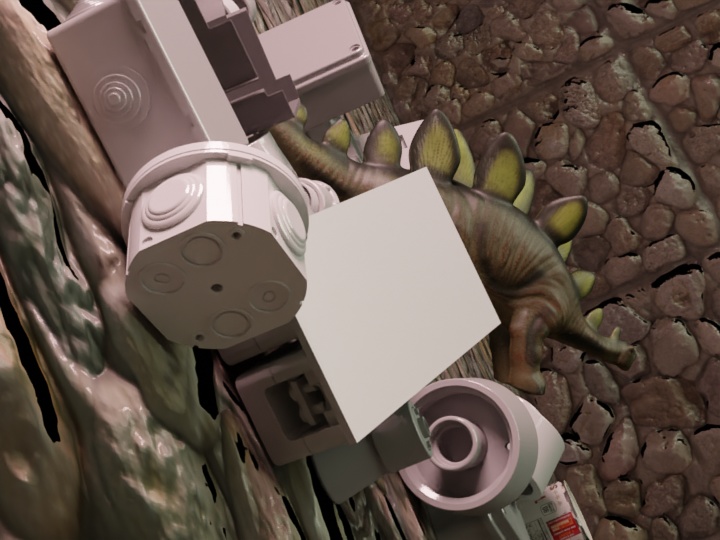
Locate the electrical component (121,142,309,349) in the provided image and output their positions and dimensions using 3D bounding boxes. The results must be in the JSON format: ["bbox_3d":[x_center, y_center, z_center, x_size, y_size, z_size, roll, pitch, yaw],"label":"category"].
[{"bbox_3d":[-0.060,-0.010,0.453,0.051,0.080,0.080,-99,163,-46],"label":"electrical component"}]

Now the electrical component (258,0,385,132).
[{"bbox_3d":[-0.043,-0.187,0.997,0.108,0.109,0.056,-106,171,-48],"label":"electrical component"}]

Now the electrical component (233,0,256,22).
[{"bbox_3d":[-0.109,-0.216,0.895,0.043,0.043,0.081,62,8,-18],"label":"electrical component"}]

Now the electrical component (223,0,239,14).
[{"bbox_3d":[-0.108,-0.180,0.789,0.043,0.043,0.081,63,8,-14],"label":"electrical component"}]

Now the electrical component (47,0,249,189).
[{"bbox_3d":[-0.102,-0.087,0.527,0.099,0.048,0.099,64,8,-8],"label":"electrical component"}]

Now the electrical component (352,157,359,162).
[{"bbox_3d":[-0.021,-0.074,0.990,0.045,0.055,0.045,62,8,-16],"label":"electrical component"}]

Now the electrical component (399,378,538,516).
[{"bbox_3d":[0.077,0.134,0.822,0.108,0.108,0.060,67,14,18],"label":"electrical component"}]

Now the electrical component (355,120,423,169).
[{"bbox_3d":[0.043,-0.082,1.137,0.150,0.089,0.061,92,-20,-59],"label":"electrical component"}]

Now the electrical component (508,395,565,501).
[{"bbox_3d":[0.126,0.143,0.932,0.108,0.060,0.108,33,-21,14],"label":"electrical component"}]

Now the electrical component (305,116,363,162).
[{"bbox_3d":[-0.030,-0.109,1.033,0.089,0.056,0.050,63,8,-9],"label":"electrical component"}]

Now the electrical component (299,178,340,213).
[{"bbox_3d":[-0.045,-0.047,0.794,0.048,0.048,0.062,67,15,14],"label":"electrical component"}]

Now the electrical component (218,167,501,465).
[{"bbox_3d":[-0.004,0.019,0.590,0.186,0.060,0.105,-29,93,-58],"label":"electrical component"}]

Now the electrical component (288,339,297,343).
[{"bbox_3d":[-0.015,0.047,0.664,0.055,0.055,0.047,38,31,-73],"label":"electrical component"}]

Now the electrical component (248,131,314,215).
[{"bbox_3d":[-0.059,-0.051,0.709,0.077,0.043,0.079,63,9,-15],"label":"electrical component"}]

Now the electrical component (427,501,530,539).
[{"bbox_3d":[0.101,0.210,0.900,0.113,0.057,0.078,58,11,-42],"label":"electrical component"}]

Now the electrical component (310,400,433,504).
[{"bbox_3d":[0.008,0.101,0.614,0.044,0.065,0.044,-23,90,-83],"label":"electrical component"}]
